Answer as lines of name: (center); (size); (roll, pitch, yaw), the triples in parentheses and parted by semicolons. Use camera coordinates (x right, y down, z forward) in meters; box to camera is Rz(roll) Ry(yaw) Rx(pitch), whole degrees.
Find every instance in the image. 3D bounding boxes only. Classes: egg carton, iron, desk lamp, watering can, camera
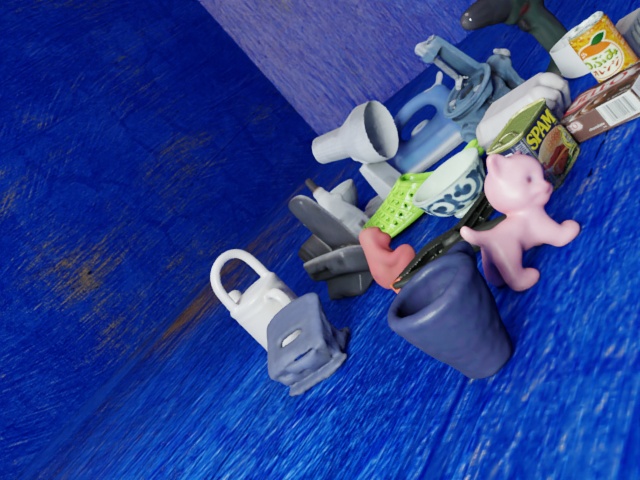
egg carton: (0.321, -0.199, 0.908); (0.150, 0.069, 0.107); (-32, 15, 47)
iron: (0.216, -0.239, 1.258); (0.258, 0.141, 0.119); (-39, 11, 22)
desk lamp: (0.095, -0.159, 1.191); (0.203, 0.213, 0.118); (-32, 15, 44)
watering can: (-0.104, 0.102, 0.940); (0.172, 0.194, 0.101); (-35, 14, 38)
camera: (0.010, -0.006, 1.210); (0.137, 0.101, 0.143); (-45, 11, -10)

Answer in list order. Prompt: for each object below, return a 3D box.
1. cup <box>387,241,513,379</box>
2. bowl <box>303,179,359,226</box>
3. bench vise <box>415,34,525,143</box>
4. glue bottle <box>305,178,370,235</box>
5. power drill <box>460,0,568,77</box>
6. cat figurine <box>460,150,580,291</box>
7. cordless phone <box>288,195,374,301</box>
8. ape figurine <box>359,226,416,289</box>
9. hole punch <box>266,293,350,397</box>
cup: (0.127, 0.065, 0.505); (0.091, 0.095, 0.118); (-29, 17, 52)
bowl: (0.041, -0.072, 1.431); (0.167, 0.075, 0.167); (-41, 11, 10)
bench vise: (0.282, -0.315, 1.102); (0.121, 0.220, 0.208); (-31, 16, 46)
glue bottle: (0.033, -0.055, 1.119); (0.078, 0.173, 0.037); (-44, 11, -4)
power drill: (0.386, -0.392, 1.049); (0.230, 0.208, 0.075); (-46, 11, -18)
cat figurine: (0.193, -0.031, 0.580); (0.128, 0.118, 0.067); (-46, 11, -13)
cordless phone: (0.009, 0.003, 0.941); (0.094, 0.185, 0.147); (-50, 13, -32)
ape figurine: (0.094, 0.018, 0.823); (0.076, 0.092, 0.077); (-43, 11, 0)
hole punch: (-0.023, 0.139, 0.778); (0.108, 0.091, 0.101); (-38, 12, 24)
